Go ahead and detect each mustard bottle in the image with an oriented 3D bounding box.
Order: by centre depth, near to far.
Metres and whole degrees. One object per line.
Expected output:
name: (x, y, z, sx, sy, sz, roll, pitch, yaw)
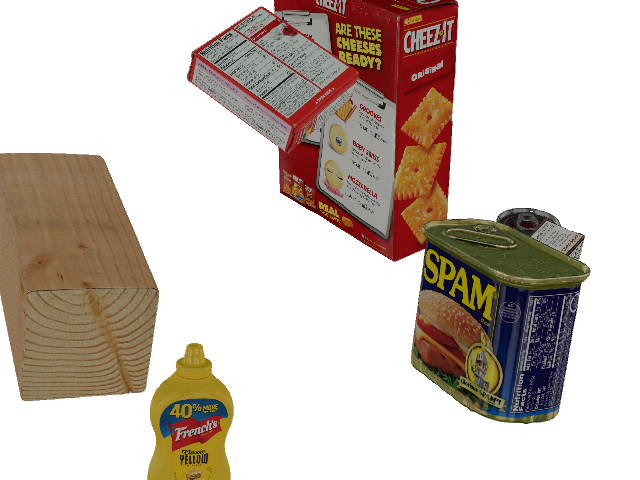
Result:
mustard bottle: (-0.150, 0.211, 1.239, 0.096, 0.192, 0.058, 0, 15, -16)

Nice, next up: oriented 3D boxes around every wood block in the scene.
wood block: (-0.191, 0.019, 0.804, 0.090, 0.091, 0.206, -1, 30, -23)

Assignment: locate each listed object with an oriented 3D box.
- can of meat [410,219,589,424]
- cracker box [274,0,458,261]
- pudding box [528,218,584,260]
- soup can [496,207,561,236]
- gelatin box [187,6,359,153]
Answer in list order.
can of meat: (0.094, 0.042, 0.586, 0.057, 0.084, 0.102, -3, 19, -26)
cracker box: (0.036, -0.113, 0.904, 0.072, 0.214, 0.164, -21, 36, -32)
pudding box: (0.147, 0.050, 0.775, 0.039, 0.090, 0.113, 23, 40, 26)
soup can: (0.221, 0.025, 1.158, 0.068, 0.102, 0.068, 0, 30, 0)
gelatin box: (-0.031, -0.108, 0.707, 0.089, 0.030, 0.073, 36, 53, 13)
